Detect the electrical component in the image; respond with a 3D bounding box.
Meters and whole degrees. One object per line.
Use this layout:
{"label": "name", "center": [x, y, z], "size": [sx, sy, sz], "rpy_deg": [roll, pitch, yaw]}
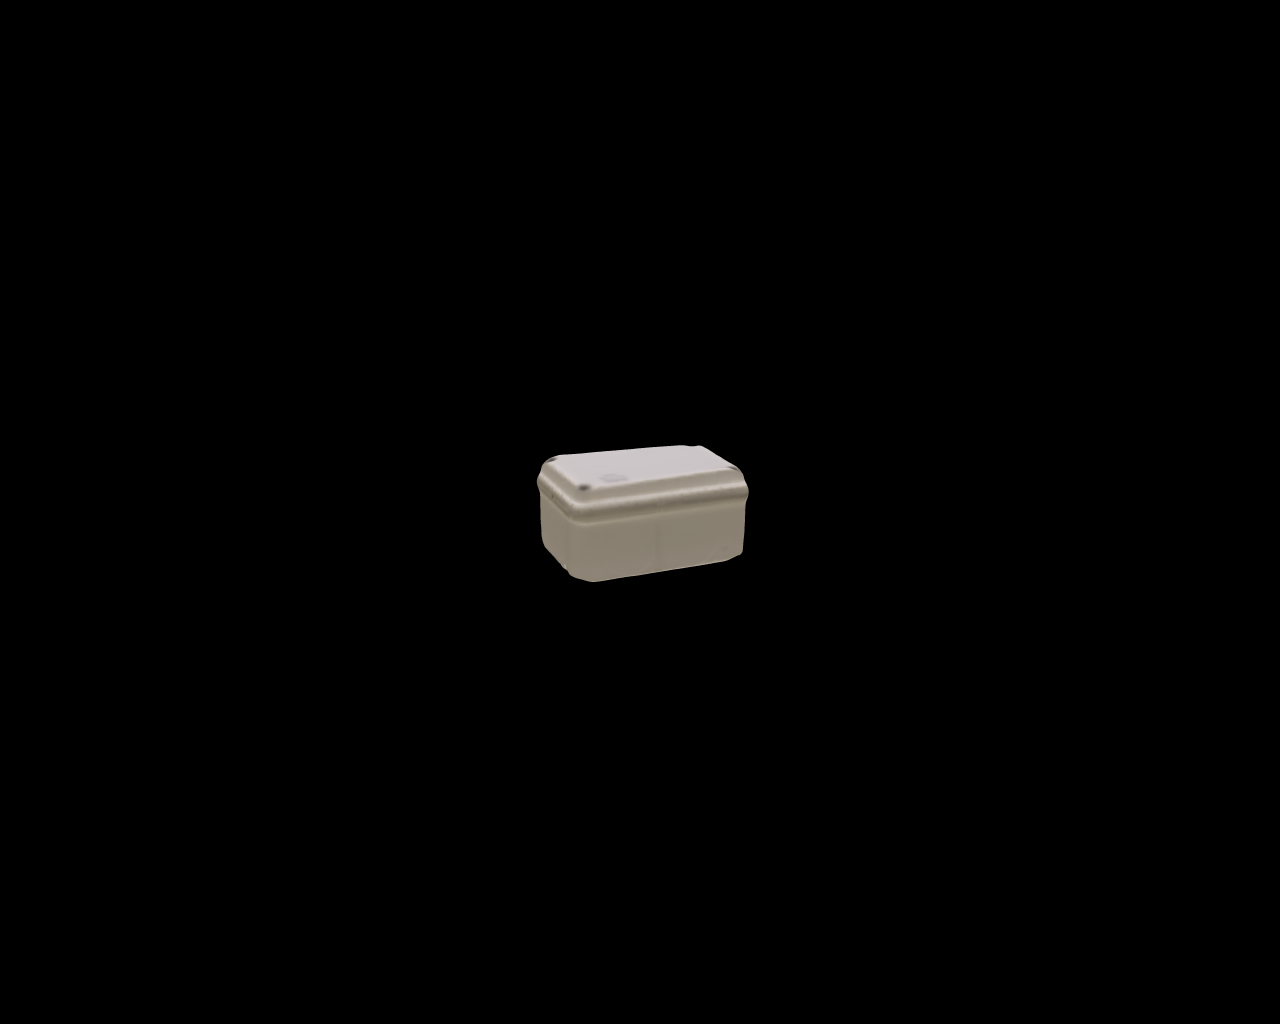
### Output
{"label": "electrical component", "center": [0.001, -0.003, 0.650], "size": [0.113, 0.057, 0.078], "rpy_deg": [-7, 20, -20]}
